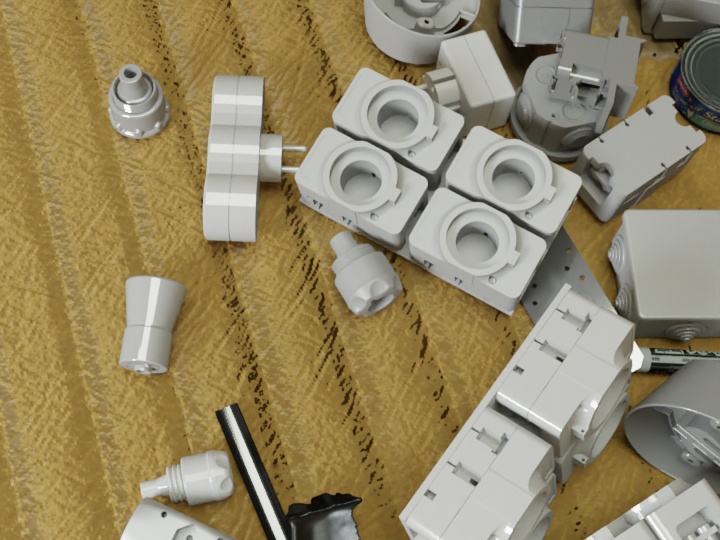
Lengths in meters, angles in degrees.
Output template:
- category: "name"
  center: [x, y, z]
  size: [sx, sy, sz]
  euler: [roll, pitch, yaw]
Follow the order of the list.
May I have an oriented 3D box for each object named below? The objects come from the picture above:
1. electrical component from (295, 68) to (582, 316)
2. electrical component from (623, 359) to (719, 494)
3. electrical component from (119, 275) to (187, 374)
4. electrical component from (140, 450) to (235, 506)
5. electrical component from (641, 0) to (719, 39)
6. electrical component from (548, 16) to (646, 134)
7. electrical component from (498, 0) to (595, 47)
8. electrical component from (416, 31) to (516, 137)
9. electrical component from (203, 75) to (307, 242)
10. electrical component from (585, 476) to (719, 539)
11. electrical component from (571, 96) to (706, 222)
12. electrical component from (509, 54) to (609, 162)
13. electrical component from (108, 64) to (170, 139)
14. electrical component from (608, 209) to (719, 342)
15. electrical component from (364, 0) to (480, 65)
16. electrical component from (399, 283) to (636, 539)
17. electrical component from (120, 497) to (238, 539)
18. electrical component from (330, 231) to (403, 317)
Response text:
- category: "electrical component"
  center: [0.057, -0.061, 0.804]
  size: [0.186, 0.060, 0.105]
  euler: [29, 80, 10]
- category: "electrical component"
  center: [0.240, 0.111, 0.733]
  size: [0.099, 0.099, 0.064]
  euler: [43, 64, 14]
- category: "electrical component"
  center: [-0.151, 0.041, 0.770]
  size: [0.044, 0.044, 0.065]
  euler: [6, 71, -1]
- category: "electrical component"
  center: [-0.117, 0.143, 0.729]
  size: [0.061, 0.035, 0.035]
  euler: [-11, 67, -6]
- category: "electrical component"
  center: [0.278, -0.232, 0.906]
  size: [0.096, 0.061, 0.061]
  euler: [5, 66, -1]
- category: "electrical component"
  center: [0.179, -0.151, 0.817]
  size: [0.064, 0.042, 0.081]
  euler: [14, 65, 4]
- category: "electrical component"
  center: [0.150, -0.222, 0.879]
  size: [0.062, 0.061, 0.096]
  euler: [1, 24, -3]
- category: "electrical component"
  center: [0.074, -0.144, 0.862]
  size: [0.077, 0.047, 0.065]
  euler: [-17, 68, -11]
- category: "electrical component"
  center: [-0.078, -0.086, 0.824]
  size: [0.074, 0.052, 0.138]
  euler: [2, 66, -3]
- category: "electrical component"
  center: [0.164, 0.200, 0.692]
  size: [0.150, 0.089, 0.061]
  euler: [-28, 71, -15]
- category: "electrical component"
  center: [0.213, -0.085, 0.838]
  size: [0.089, 0.055, 0.050]
  euler: [-33, 75, -17]
- category: "electrical component"
  center: [0.163, -0.131, 0.860]
  size: [0.080, 0.051, 0.080]
  euler: [1, 66, -3]
- category: "electrical component"
  center: [-0.174, -0.135, 0.835]
  size: [0.048, 0.062, 0.048]
  euler: [1, 66, -3]
- category: "electrical component"
  center: [0.239, 0.004, 0.806]
  size: [0.100, 0.048, 0.099]
  euler: [0, 66, -4]
- category: "electrical component"
  center: [0.049, -0.221, 0.886]
  size: [0.099, 0.064, 0.099]
  euler: [1, 66, -3]
- category: "electrical component"
  center: [0.112, 0.117, 0.703]
  size: [0.060, 0.105, 0.186]
  euler: [30, 71, 25]
- category: "electrical component"
  center: [-0.123, 0.200, 0.699]
  size: [0.077, 0.043, 0.079]
  euler: [24, 76, 4]
- category: "electrical component"
  center: [0.000, 0.000, 0.796]
  size: [0.043, 0.043, 0.062]
  euler: [-27, 68, -14]
